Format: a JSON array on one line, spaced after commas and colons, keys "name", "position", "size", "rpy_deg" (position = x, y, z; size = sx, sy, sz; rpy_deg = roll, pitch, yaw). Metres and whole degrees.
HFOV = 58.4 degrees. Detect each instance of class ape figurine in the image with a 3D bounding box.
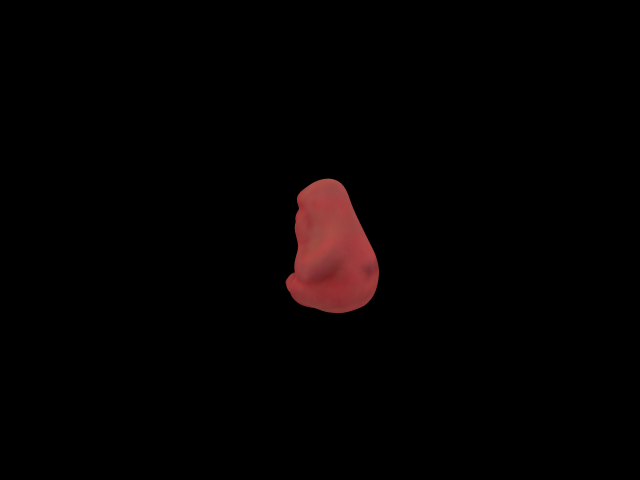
[{"name": "ape figurine", "position": [0.004, 0.001, 0.400], "size": [0.076, 0.092, 0.078], "rpy_deg": [9, 24, 23]}]
